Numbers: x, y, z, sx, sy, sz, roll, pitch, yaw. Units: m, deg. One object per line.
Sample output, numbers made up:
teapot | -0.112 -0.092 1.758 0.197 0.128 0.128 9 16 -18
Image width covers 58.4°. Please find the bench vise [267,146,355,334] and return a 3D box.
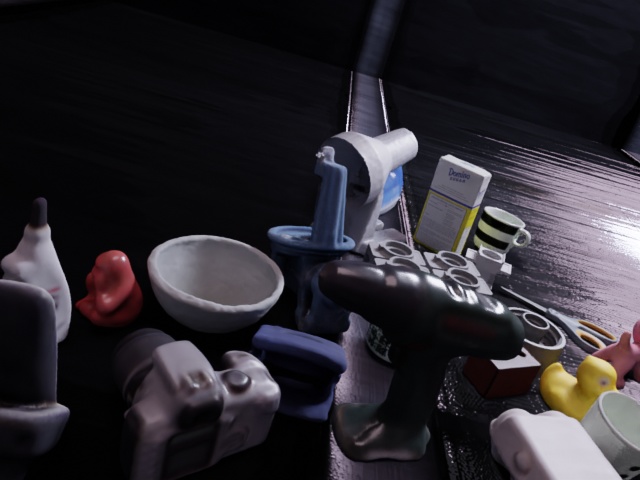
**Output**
bench vise | 0.016 0.001 0.760 0.122 0.220 0.206 -10 36 -43

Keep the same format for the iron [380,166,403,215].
iron | 0.102 -0.134 1.170 0.118 0.141 0.259 24 27 15

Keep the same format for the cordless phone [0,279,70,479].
cordless phone | -0.270 0.097 0.437 0.148 0.185 0.094 11 26 -12

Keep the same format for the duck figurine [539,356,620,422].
duck figurine | 0.342 0.188 0.740 0.078 0.086 0.104 -3 32 -35

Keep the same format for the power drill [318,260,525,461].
power drill | 0.084 0.122 0.575 0.230 0.208 0.075 6 28 -21

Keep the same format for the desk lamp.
desk lamp | 0.083 -0.088 0.984 0.117 0.213 0.204 34 31 32

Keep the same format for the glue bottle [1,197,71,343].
glue bottle | -0.281 0.037 0.564 0.037 0.173 0.078 26 27 18

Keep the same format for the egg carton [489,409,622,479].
egg carton | 0.242 0.242 0.593 0.107 0.069 0.150 8 27 -17

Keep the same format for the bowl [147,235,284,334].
bowl | -0.133 0.065 0.711 0.167 0.075 0.167 14 26 -7

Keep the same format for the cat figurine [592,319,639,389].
cat figurine | 0.483 0.154 0.857 0.128 0.118 0.067 2 30 -28

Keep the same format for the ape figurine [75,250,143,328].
ape figurine | -0.239 0.052 0.653 0.076 0.092 0.077 10 26 -13

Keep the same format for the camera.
camera | -0.128 0.135 0.544 0.144 0.101 0.136 -7 34 -40

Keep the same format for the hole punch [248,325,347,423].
hole punch | -0.027 0.129 0.630 0.108 0.091 0.101 16 26 -1
